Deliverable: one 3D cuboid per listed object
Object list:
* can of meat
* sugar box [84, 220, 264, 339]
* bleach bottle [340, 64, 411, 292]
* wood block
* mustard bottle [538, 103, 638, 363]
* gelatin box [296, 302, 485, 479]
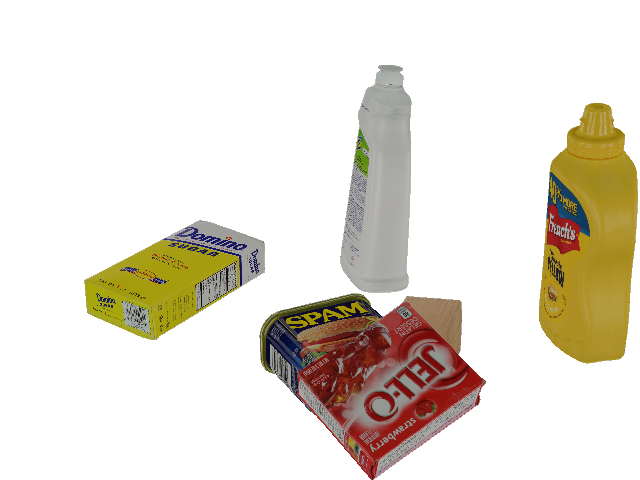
[{"bbox_3d":[0.015,0.090,0.839,0.102,0.057,0.084,-12,27,-25],"label":"can of meat"},{"bbox_3d":[-0.146,0.036,1.096,0.093,0.048,0.175,18,34,30],"label":"sugar box"},{"bbox_3d":[0.071,-0.073,1.226,0.068,0.251,0.103,-3,23,-18],"label":"bleach bottle"},{"bbox_3d":[0.147,0.160,1.577,0.091,0.090,0.205,4,18,16],"label":"wood block"},{"bbox_3d":[0.203,-0.010,0.806,0.058,0.192,0.096,-5,26,-7],"label":"mustard bottle"},{"bbox_3d":[0.042,0.088,0.639,0.089,0.073,0.030,-31,-31,-23],"label":"gelatin box"}]
